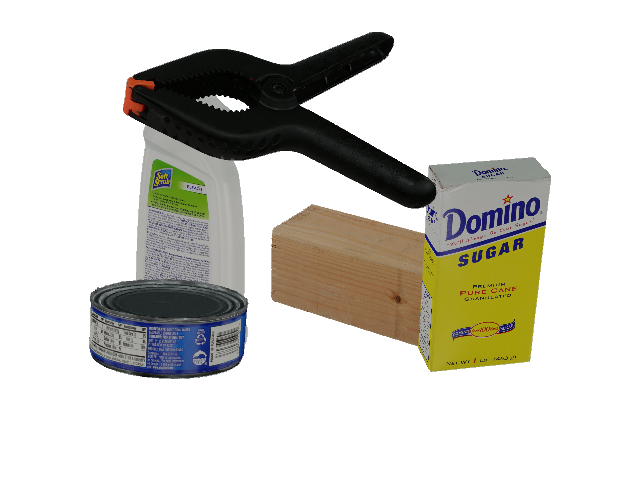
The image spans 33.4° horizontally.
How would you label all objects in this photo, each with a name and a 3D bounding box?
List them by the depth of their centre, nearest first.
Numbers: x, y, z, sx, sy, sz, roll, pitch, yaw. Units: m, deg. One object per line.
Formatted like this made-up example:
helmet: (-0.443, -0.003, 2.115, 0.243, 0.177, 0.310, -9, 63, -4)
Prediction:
tuna can: (-0.083, 0.047, 0.585, 0.086, 0.034, 0.086, 4, 11, -1)
clamp: (-0.025, -0.084, 0.723, 0.209, 0.164, 0.036, -3, -39, -20)
sugar box: (0.133, 0.022, 0.884, 0.093, 0.176, 0.048, -6, 30, -9)
bleach bottle: (-0.106, -0.024, 0.918, 0.102, 0.251, 0.068, 11, 24, 11)
wood block: (0.057, 0.038, 1.148, 0.206, 0.091, 0.090, 16, 29, 27)
